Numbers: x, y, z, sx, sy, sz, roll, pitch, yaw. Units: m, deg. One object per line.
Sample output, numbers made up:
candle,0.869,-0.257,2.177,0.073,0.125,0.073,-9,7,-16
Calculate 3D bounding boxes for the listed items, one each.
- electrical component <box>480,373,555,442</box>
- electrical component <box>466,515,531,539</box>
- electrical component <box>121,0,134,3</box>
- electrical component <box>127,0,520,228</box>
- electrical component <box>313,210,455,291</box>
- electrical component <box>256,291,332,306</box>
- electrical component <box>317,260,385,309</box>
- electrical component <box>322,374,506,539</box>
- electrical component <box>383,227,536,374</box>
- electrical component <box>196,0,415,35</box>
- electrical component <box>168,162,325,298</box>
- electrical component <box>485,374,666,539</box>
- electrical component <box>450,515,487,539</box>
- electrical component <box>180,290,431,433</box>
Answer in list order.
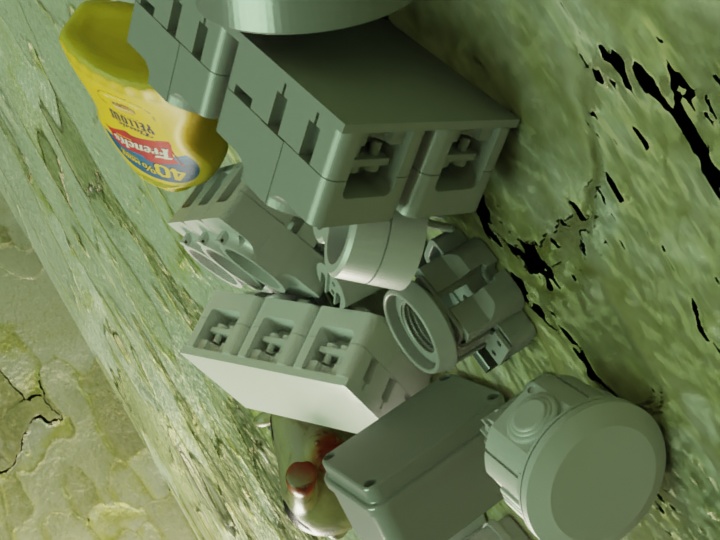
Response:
electrical component,0.095,0.085,0.593,0.040,0.046,0.040,49,156,30
electrical component,0.110,0.236,0.742,0.113,0.057,0.078,49,157,30
electrical component,-0.169,-0.204,0.844,0.081,0.043,0.043,45,155,37
electrical component,-0.027,-0.093,0.539,0.186,0.105,0.060,45,128,37
electrical component,0.016,-0.034,0.596,0.138,0.074,0.052,-112,37,-62
electrical component,-0.051,0.035,0.860,0.057,0.058,0.078,62,160,-13
electrical component,0.000,0.000,0.707,0.040,0.046,0.040,50,157,30
electrical component,0.042,0.121,0.670,0.078,0.113,0.057,14,132,64
electrical component,0.051,0.022,0.599,0.078,0.057,0.058,54,159,19
electrical component,-0.025,-0.155,0.481,0.108,0.108,0.060,39,145,46
electrical component,-0.076,-0.026,0.784,0.089,0.061,0.150,39,166,-19
electrical component,0.106,0.095,0.533,0.051,0.080,0.080,34,148,61
electrical component,0.061,0.202,0.828,0.083,0.047,0.075,27,141,57
electrical component,-0.036,0.063,0.759,0.150,0.061,0.089,7,151,37
